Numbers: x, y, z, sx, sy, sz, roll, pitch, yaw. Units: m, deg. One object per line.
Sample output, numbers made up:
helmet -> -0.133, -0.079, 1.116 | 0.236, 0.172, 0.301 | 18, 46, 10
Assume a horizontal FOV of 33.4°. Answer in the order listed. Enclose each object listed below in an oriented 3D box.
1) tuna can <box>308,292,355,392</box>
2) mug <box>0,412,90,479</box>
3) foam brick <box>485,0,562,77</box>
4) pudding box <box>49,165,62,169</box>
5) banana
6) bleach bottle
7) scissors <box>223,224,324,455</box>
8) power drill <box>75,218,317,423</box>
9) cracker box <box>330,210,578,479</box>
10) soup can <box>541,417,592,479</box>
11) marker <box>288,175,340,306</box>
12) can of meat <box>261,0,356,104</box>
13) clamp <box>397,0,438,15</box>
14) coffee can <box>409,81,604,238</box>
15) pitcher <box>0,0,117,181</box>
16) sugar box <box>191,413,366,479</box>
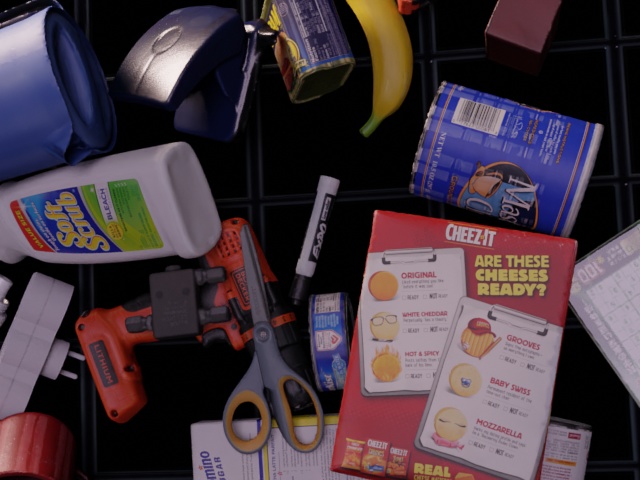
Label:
tuna can -> 0.013, 0.088, 0.930 | 0.034, 0.086, 0.086 | -6, 84, 6
mug -> -0.251, 0.214, 0.954 | 0.117, 0.081, 0.093 | 29, 117, -23
foam brick -> 0.178, -0.184, 0.934 | 0.051, 0.078, 0.053 | 23, 88, 12
pudding box -> -0.306, -0.111, 1.022 | 0.113, 0.039, 0.090 | -3, 85, 9
banana -> 0.042, -0.197, 0.976 | 0.069, 0.037, 0.198 | -17, 82, 5
bleach bottle -> -0.218, -0.017, 0.966 | 0.251, 0.068, 0.102 | -10, 107, 27
scissors -> -0.063, 0.096, 0.921 | 0.096, 0.016, 0.202 | -26, 86, 4
power drill -> -0.112, 0.095, 0.965 | 0.187, 0.057, 0.184 | -24, 78, 3
cracker box -> 0.109, 0.096, 0.862 | 0.164, 0.072, 0.213 | 9, 84, 11
soup can -> 0.188, 0.201, 0.901 | 0.068, 0.068, 0.102 | 10, 86, 9
marker -> -0.006, 0.001, 0.974 | 0.020, 0.020, 0.121 | 15, 87, 10
can of meat -> -0.011, -0.177, 0.950 | 0.057, 0.102, 0.084 | -19, 85, -11
clamp -> 0.122, -0.278, 0.965 | 0.120, 0.039, 0.171 | 15, 79, 14
coffee can -> 0.158, -0.068, 0.913 | 0.140, 0.102, 0.103 | 18, 88, 10
pitcher -> -0.314, -0.114, 0.948 | 0.243, 0.149, 0.145 | -17, 105, 9
sugar box -> -0.023, 0.202, 0.946 | 0.176, 0.048, 0.093 | -4, 84, 12
